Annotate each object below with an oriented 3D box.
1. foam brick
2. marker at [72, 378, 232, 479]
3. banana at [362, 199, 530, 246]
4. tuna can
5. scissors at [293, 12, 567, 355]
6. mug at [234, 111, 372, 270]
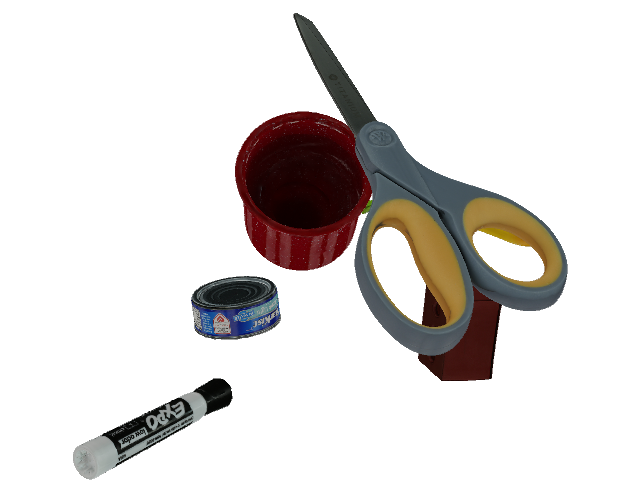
[{"bbox_3d":[0.123,0.080,0.953,0.051,0.078,0.053,-2,18,-21],"label":"foam brick"},{"bbox_3d":[-0.090,0.103,0.605,0.020,0.020,0.120,0,12,34],"label":"marker"},{"bbox_3d":[0.144,-0.027,1.138,0.198,0.037,0.069,10,39,25],"label":"banana"},{"bbox_3d":[-0.083,0.065,1.043,0.086,0.034,0.086,-5,18,2],"label":"tuna can"},{"bbox_3d":[0.045,-0.036,0.469,0.096,0.202,0.016,0,-41,-11],"label":"scissors"},{"bbox_3d":[-0.003,-0.037,0.746,0.117,0.093,0.081,-39,-16,-18],"label":"mug"}]
